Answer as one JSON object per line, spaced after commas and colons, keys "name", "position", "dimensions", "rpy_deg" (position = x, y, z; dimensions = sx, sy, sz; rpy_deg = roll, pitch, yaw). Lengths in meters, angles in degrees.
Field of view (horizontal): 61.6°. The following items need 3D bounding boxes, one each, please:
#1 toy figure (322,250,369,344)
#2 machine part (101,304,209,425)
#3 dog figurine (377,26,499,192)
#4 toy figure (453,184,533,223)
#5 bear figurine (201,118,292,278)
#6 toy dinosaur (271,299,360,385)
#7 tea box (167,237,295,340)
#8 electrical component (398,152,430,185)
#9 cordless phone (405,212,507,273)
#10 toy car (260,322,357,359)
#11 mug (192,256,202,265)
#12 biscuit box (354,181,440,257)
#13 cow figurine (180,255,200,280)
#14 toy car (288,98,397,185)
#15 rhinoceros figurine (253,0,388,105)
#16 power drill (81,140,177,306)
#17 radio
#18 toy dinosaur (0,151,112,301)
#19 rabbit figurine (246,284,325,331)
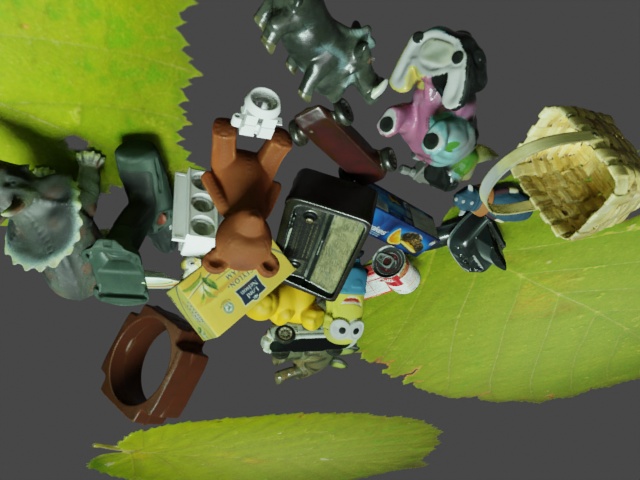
{"name": "toy figure", "position": [0.050, 0.109, 1.029], "dimensions": [0.082, 0.180, 0.089], "rpy_deg": [2, 173, 6]}
{"name": "machine part", "position": [-0.331, 0.247, 1.076], "dimensions": [0.201, 0.201, 0.087], "rpy_deg": [22, 171, 38]}
{"name": "dog figurine", "position": [0.180, -0.164, 0.730], "dimensions": [0.219, 0.109, 0.191], "rpy_deg": [6, 105, -55]}
{"name": "toy figure", "position": [0.297, -0.065, 0.935], "dimensions": [0.154, 0.064, 0.058], "rpy_deg": [9, 179, -16]}
{"name": "bear figurine", "position": [-0.103, -0.053, 0.742], "dimensions": [0.120, 0.196, 0.132], "rpy_deg": [8, 140, -18]}
{"name": "toy dinosaur", "position": [-0.013, 0.230, 1.244], "dimensions": [0.199, 0.105, 0.470], "rpy_deg": [-7, 148, -12]}
{"name": "tea box", "position": [-0.134, 0.062, 0.820], "dimensions": [0.098, 0.169, 0.068], "rpy_deg": [52, 146, -7]}
{"name": "electrical component", "position": [0.178, -0.116, 0.867], "dimensions": [0.094, 0.021, 0.063], "rpy_deg": [11, 140, -27]}
{"name": "cordless phone", "position": [0.255, 0.017, 1.039], "dimensions": [0.184, 0.089, 0.146], "rpy_deg": [-14, 147, 26]}
{"name": "toy car", "position": [-0.020, 0.199, 1.094], "dimensions": [0.202, 0.056, 0.073], "rpy_deg": [0, 138, -15]}
{"name": "mug", "position": [-0.167, 0.012, 0.901], "dimensions": [0.081, 0.109, 0.107], "rpy_deg": [-27, 151, 24]}
{"name": "biscuit box", "position": [0.121, -0.036, 0.933], "dimensions": [0.202, 0.059, 0.063], "rpy_deg": [23, 133, -37]}
{"name": "cow figurine", "position": [-0.219, 0.064, 0.994], "dimensions": [0.098, 0.068, 0.167], "rpy_deg": [-5, 143, 9]}
{"name": "toy car", "position": [0.036, -0.139, 0.776], "dimensions": [0.089, 0.053, 0.202], "rpy_deg": [-17, 149, 29]}
{"name": "rhinoceros figurine", "position": [0.007, -0.227, 0.640], "dimensions": [0.112, 0.073, 0.190], "rpy_deg": [-37, 136, 17]}
{"name": "power drill", "position": [-0.252, -0.008, 0.763], "dimensions": [0.086, 0.207, 0.231], "rpy_deg": [8, 133, 4]}
{"name": "radio", "position": [-0.002, -0.003, 0.862], "dimensions": [0.131, 0.073, 0.229], "rpy_deg": [20, 140, 0]}
{"name": "toy dinosaur", "position": [-0.364, 0.013, 0.780], "dimensions": [0.131, 0.192, 0.404], "rpy_deg": [-2, 143, -5]}
{"name": "rabbit figurine", "position": [-0.089, 0.105, 1.019], "dimensions": [0.163, 0.121, 0.173], "rpy_deg": [11, -170, 30]}
